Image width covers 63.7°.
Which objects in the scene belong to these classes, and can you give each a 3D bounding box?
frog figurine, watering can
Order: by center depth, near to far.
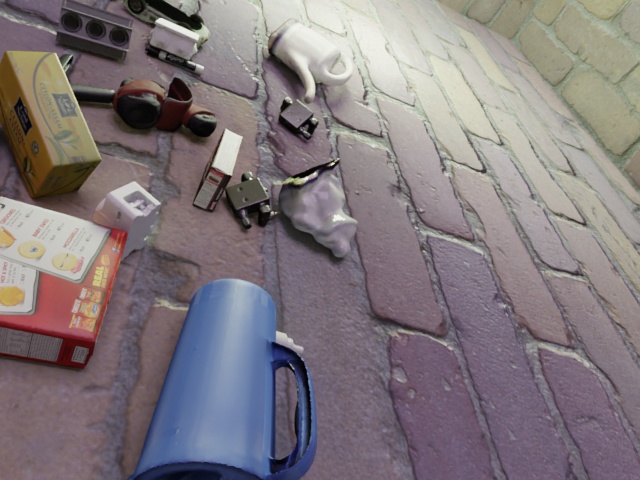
[{"bbox_3d":[0.003,-0.046,0.905,0.158,0.122,0.140,69,25,-14],"label":"frog figurine"},{"bbox_3d":[-0.035,-0.453,1.294,0.224,0.102,0.355,34,37,1],"label":"watering can"}]
